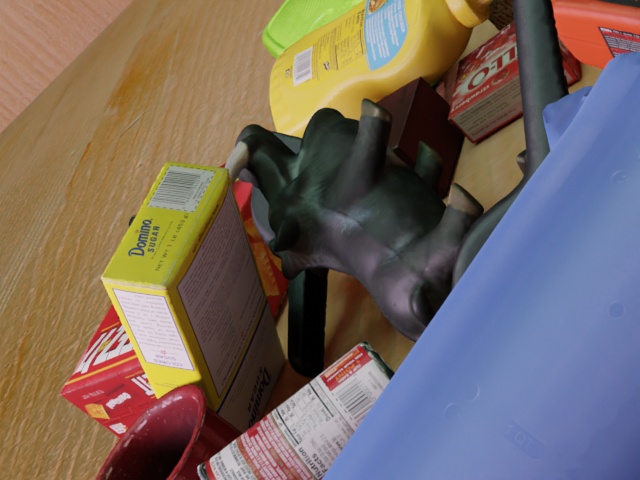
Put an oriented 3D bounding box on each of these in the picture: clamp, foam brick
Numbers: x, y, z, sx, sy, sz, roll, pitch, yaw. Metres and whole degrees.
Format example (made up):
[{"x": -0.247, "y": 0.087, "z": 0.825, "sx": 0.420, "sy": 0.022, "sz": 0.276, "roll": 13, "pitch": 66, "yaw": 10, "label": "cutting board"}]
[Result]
[{"x": 0.128, "y": -0.006, "z": 0.463, "sx": 0.165, "sy": 0.036, "sz": 0.210, "roll": 21, "pitch": 86, "yaw": 24, "label": "clamp"}, {"x": -0.004, "y": 0.001, "z": 0.682, "sx": 0.120, "sy": 0.039, "sz": 0.172, "roll": -45, "pitch": 50, "yaw": 8, "label": "clamp"}, {"x": 0.059, "y": -0.061, "z": 0.723, "sx": 0.053, "sy": 0.051, "sz": 0.078, "roll": -27, "pitch": 30, "yaw": 41, "label": "foam brick"}]

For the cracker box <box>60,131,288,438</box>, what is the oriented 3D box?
[{"x": -0.094, "y": 0.034, "z": 0.823, "sx": 0.164, "sy": 0.072, "sz": 0.213, "roll": -25, "pitch": 32, "yaw": 46, "label": "cracker box"}]

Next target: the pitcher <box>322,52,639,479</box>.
[{"x": 0.091, "y": 0.072, "z": 0.361, "sx": 0.243, "sy": 0.145, "sz": 0.149, "roll": -53, "pitch": 10, "yaw": -1, "label": "pitcher"}]

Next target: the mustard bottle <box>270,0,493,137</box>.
[{"x": 0.049, "y": -0.141, "z": 0.775, "sx": 0.192, "sy": 0.058, "sz": 0.096, "roll": -27, "pitch": 44, "yaw": 34, "label": "mustard bottle"}]

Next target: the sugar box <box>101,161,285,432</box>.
[{"x": -0.068, "y": 0.049, "z": 0.628, "sx": 0.048, "sy": 0.176, "sz": 0.093, "roll": 9, "pitch": 49, "yaw": 17, "label": "sugar box"}]

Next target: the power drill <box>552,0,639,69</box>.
[{"x": 0.205, "y": -0.175, "z": 0.571, "sx": 0.185, "sy": 0.057, "sz": 0.187, "roll": 28, "pitch": 80, "yaw": 47, "label": "power drill"}]

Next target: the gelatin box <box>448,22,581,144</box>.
[{"x": 0.129, "y": -0.114, "z": 0.707, "sx": 0.089, "sy": 0.030, "sz": 0.073, "roll": -33, "pitch": 26, "yaw": 35, "label": "gelatin box"}]

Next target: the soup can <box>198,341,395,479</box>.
[{"x": 0.002, "y": 0.104, "z": 0.510, "sx": 0.102, "sy": 0.068, "sz": 0.068, "roll": -38, "pitch": 21, "yaw": -3, "label": "soup can"}]

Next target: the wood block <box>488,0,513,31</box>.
[{"x": 0.163, "y": -0.263, "z": 0.814, "sx": 0.091, "sy": 0.090, "sz": 0.206, "roll": -30, "pitch": 28, "yaw": 41, "label": "wood block"}]

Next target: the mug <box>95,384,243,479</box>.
[{"x": -0.074, "y": 0.147, "z": 0.583, "sx": 0.117, "sy": 0.081, "sz": 0.093, "roll": -42, "pitch": 23, "yaw": 15, "label": "mug"}]

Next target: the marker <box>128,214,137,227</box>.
[{"x": -0.116, "y": -0.021, "z": 0.831, "sx": 0.121, "sy": 0.020, "sz": 0.020, "roll": -17, "pitch": 38, "yaw": 52, "label": "marker"}]
